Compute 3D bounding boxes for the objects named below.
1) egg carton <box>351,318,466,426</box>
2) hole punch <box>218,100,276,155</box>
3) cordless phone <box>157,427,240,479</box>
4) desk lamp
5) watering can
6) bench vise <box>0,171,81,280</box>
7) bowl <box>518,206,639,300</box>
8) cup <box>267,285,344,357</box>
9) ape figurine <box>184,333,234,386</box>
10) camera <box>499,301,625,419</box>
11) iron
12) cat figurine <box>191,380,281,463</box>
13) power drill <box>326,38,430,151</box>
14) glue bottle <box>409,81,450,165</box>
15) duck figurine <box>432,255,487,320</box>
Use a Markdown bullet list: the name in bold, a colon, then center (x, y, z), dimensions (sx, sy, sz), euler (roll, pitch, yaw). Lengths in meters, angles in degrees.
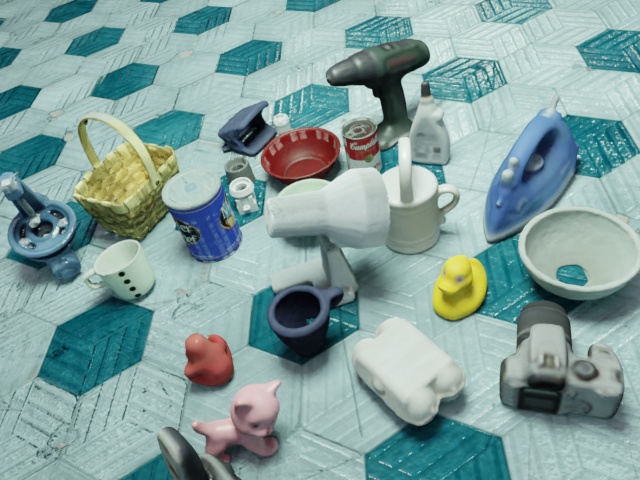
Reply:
- **egg carton**: center (0.116, 0.176, 0.777), dimensions (0.107, 0.069, 0.149), euler (-35, 49, -20)
- **hole punch**: center (-0.164, -0.248, 1.236), dimensions (0.100, 0.091, 0.109), euler (17, 53, 28)
- **cordless phone**: center (-0.125, 0.296, 0.640), dimensions (0.094, 0.185, 0.147), euler (-40, 50, -23)
- **desk lamp**: center (0.008, 0.003, 0.867), dimensions (0.203, 0.214, 0.117), euler (-19, 45, -4)
- **watering can**: center (0.133, -0.075, 0.925), dimensions (0.173, 0.194, 0.100), euler (-18, 45, -3)
- **bench vise**: center (-0.532, -0.047, 1.043), dimensions (0.206, 0.220, 0.122), euler (27, 58, 33)
- **bowl**: center (0.380, 0.031, 0.847), dimensions (0.167, 0.075, 0.167), euler (-7, 46, 7)
- **cup**: center (-0.013, 0.121, 0.843), dimensions (0.118, 0.095, 0.091), euler (-28, 47, -13)
- **ape figurine**: center (-0.169, 0.168, 0.838), dimensions (0.078, 0.092, 0.076), euler (-37, 50, -21)
- **camera**: center (0.307, 0.144, 0.739), dimensions (0.143, 0.101, 0.137), euler (3, 48, 16)
- **iron**: center (0.344, -0.124, 0.958), dimensions (0.118, 0.142, 0.259), euler (23, 56, 31)
- **cat figurine**: center (-0.102, 0.232, 0.742), dimensions (0.128, 0.118, 0.067), euler (-16, 45, -2)
- **power drill**: center (0.120, -0.286, 1.121), dimensions (0.230, 0.209, 0.075), euler (-34, 48, -18)
- **glue bottle**: center (0.200, -0.217, 1.060), dimensions (0.078, 0.173, 0.037), euler (9, 50, 22)
- **duck figurine**: center (0.209, 0.057, 0.856), dimensions (0.077, 0.086, 0.105), euler (27, 58, 33)
